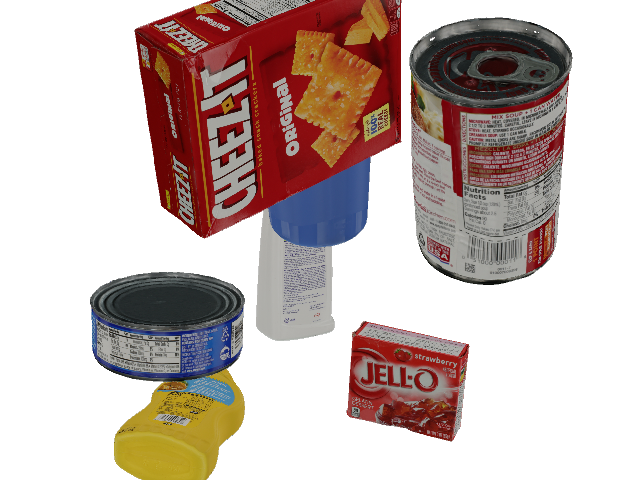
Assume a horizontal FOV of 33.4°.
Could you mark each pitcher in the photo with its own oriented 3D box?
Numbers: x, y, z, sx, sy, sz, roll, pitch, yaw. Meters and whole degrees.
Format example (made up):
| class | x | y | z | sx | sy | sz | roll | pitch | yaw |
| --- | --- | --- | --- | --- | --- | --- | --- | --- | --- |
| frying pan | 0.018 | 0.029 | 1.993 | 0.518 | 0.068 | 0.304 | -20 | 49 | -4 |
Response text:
| class | x | y | z | sx | sy | sz | roll | pitch | yaw |
| --- | --- | --- | --- | --- | --- | --- | --- | --- | --- |
| pitcher | -0.016 | -0.115 | 1.105 | 0.149 | 0.243 | 0.144 | 9 | 36 | 16 |

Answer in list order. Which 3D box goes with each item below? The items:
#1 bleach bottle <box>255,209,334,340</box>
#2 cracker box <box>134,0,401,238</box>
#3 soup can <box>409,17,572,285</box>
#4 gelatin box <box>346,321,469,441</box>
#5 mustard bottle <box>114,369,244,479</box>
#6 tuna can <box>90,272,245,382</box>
| class | x | y | z | sx | sy | sz | roll | pitch | yaw |
| --- | --- | --- | --- | --- | --- | --- | --- | --- | --- |
| bleach bottle | -0.025 | -0.004 | 1.327 | 0.102 | 0.251 | 0.068 | -8 | 23 | -32 |
| cracker box | -0.031 | -0.119 | 0.854 | 0.213 | 0.164 | 0.072 | -28 | 45 | -29 |
| soup can | 0.076 | -0.038 | 0.480 | 0.068 | 0.102 | 0.068 | -4 | 40 | 3 |
| gelatin box | 0.066 | 0.109 | 0.826 | 0.089 | 0.073 | 0.030 | 11 | 22 | 19 |
| mustard bottle | -0.130 | 0.176 | 1.084 | 0.096 | 0.058 | 0.191 | 7 | 20 | 12 |
| tuna can | -0.086 | 0.047 | 0.601 | 0.086 | 0.034 | 0.086 | 2 | 18 | -1 |
